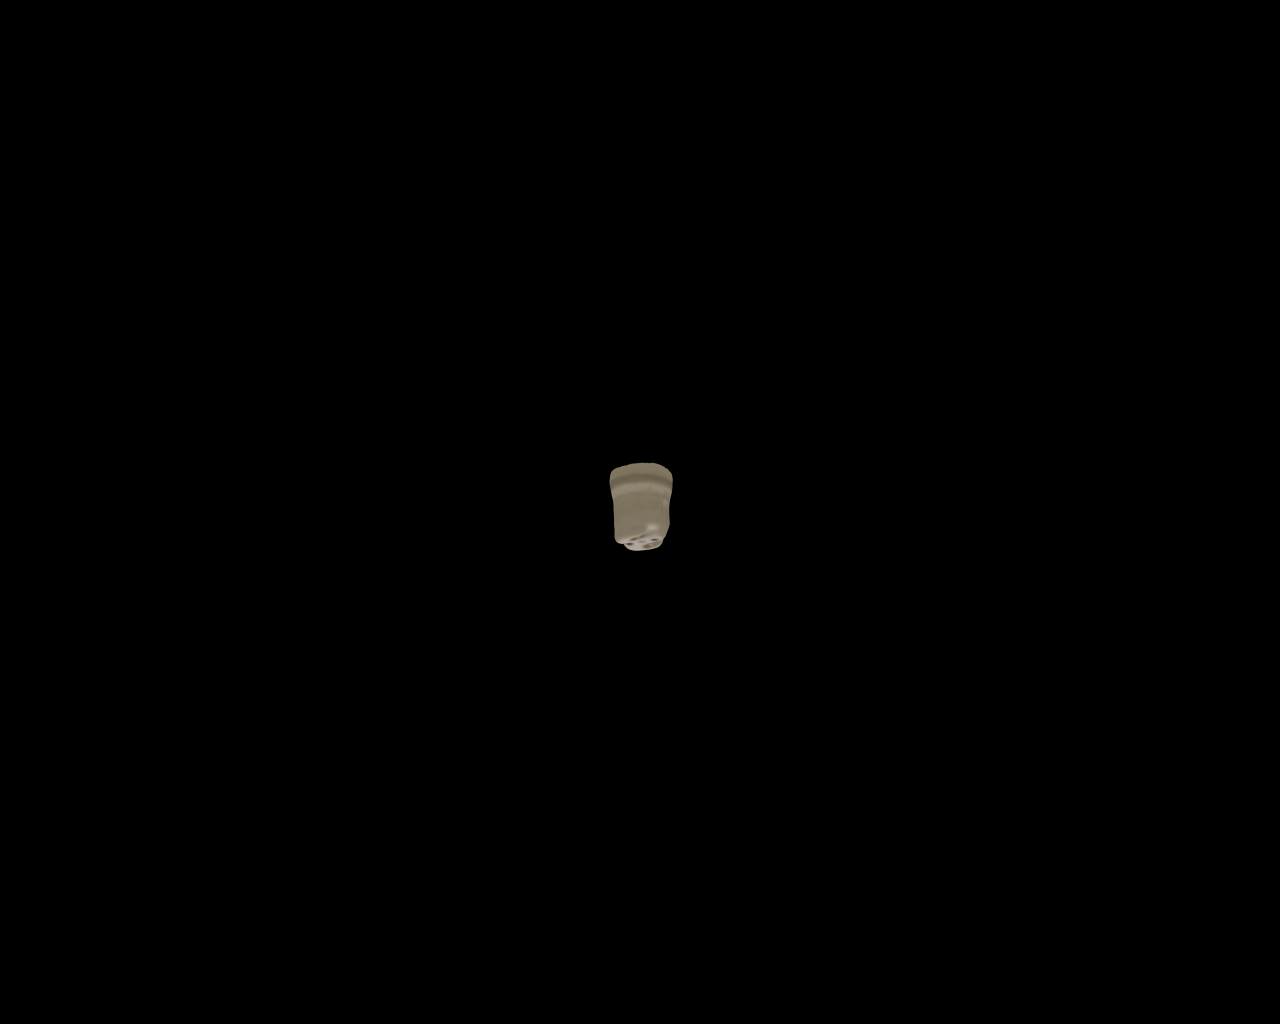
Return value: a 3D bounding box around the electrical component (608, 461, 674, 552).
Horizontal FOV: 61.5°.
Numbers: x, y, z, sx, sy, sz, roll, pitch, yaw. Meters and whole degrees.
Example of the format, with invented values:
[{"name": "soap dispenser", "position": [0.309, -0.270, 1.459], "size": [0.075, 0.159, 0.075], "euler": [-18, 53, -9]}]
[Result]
[{"name": "electrical component", "position": [0.001, -0.003, 0.650], "size": [0.040, 0.046, 0.040], "euler": [0, -18, 0]}]
